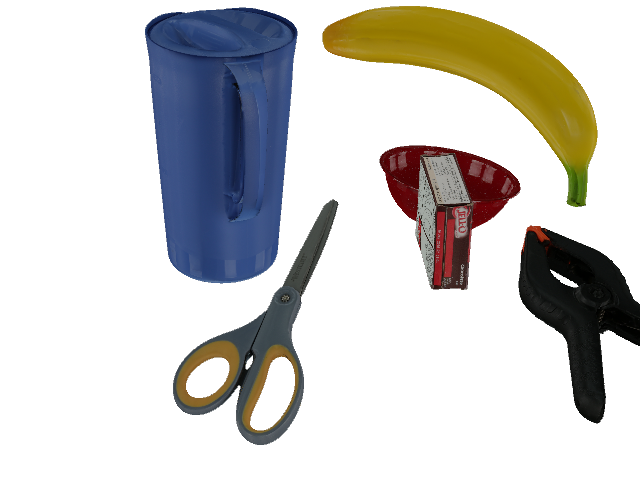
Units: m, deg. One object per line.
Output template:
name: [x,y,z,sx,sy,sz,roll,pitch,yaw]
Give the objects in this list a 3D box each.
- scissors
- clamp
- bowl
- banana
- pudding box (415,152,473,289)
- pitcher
scissors: [-0.043,0.049,0.733,0.096,0.201,0.016,-1,-40,10]
clamp: [0.204,0.051,0.756,0.120,0.039,0.171,-3,45,-19]
bowl: [0.142,-0.055,1.214,0.162,0.055,0.162,8,25,-4]
banana: [0.093,-0.101,0.648,0.198,0.069,0.037,35,-4,19]
pudding box: [0.116,-0.020,1.002,0.039,0.090,0.113,-1,29,-4]
pitcher: [-0.088,-0.081,0.980,0.145,0.243,0.149,14,32,19]
